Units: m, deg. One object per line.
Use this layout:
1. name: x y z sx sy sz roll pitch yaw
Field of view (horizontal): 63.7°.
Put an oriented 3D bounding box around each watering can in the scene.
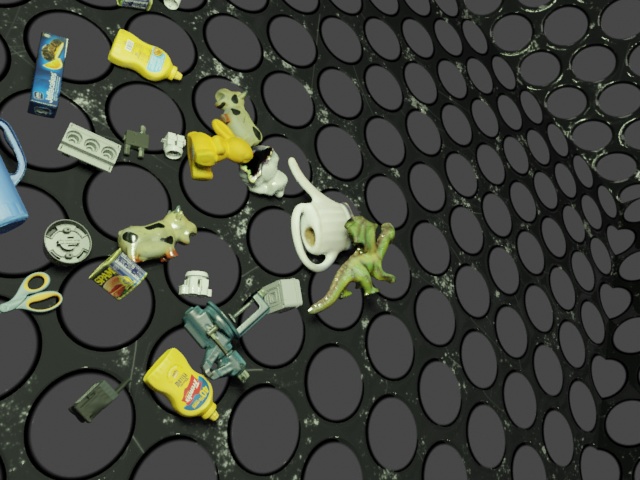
1. watering can: 0.005 -0.078 1.559 0.225 0.349 0.103 -3 -6 -39

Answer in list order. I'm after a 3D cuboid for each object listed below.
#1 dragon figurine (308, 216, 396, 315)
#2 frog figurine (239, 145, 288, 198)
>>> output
1. dragon figurine: 0.105 0.049 1.535 0.122 0.241 0.414 1 14 45
2. frog figurine: -0.160 -0.196 1.512 0.123 0.139 0.157 6 -17 23
